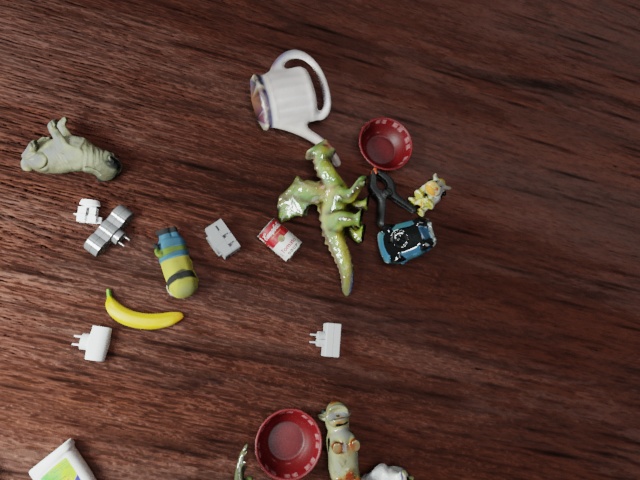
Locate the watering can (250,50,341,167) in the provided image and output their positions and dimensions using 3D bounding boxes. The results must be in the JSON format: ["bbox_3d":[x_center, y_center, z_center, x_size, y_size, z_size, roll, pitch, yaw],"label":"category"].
[{"bbox_3d":[-0.068,-0.354,1.428,0.225,0.103,0.348,-14,89,-14],"label":"watering can"}]

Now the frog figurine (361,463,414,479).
[{"bbox_3d":[0.152,0.620,1.248,0.158,0.123,0.137,-16,90,21],"label":"frog figurine"}]

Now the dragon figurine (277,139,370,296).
[{"bbox_3d":[0.004,-0.070,1.386,0.243,0.122,0.411,10,87,9],"label":"dragon figurine"}]
